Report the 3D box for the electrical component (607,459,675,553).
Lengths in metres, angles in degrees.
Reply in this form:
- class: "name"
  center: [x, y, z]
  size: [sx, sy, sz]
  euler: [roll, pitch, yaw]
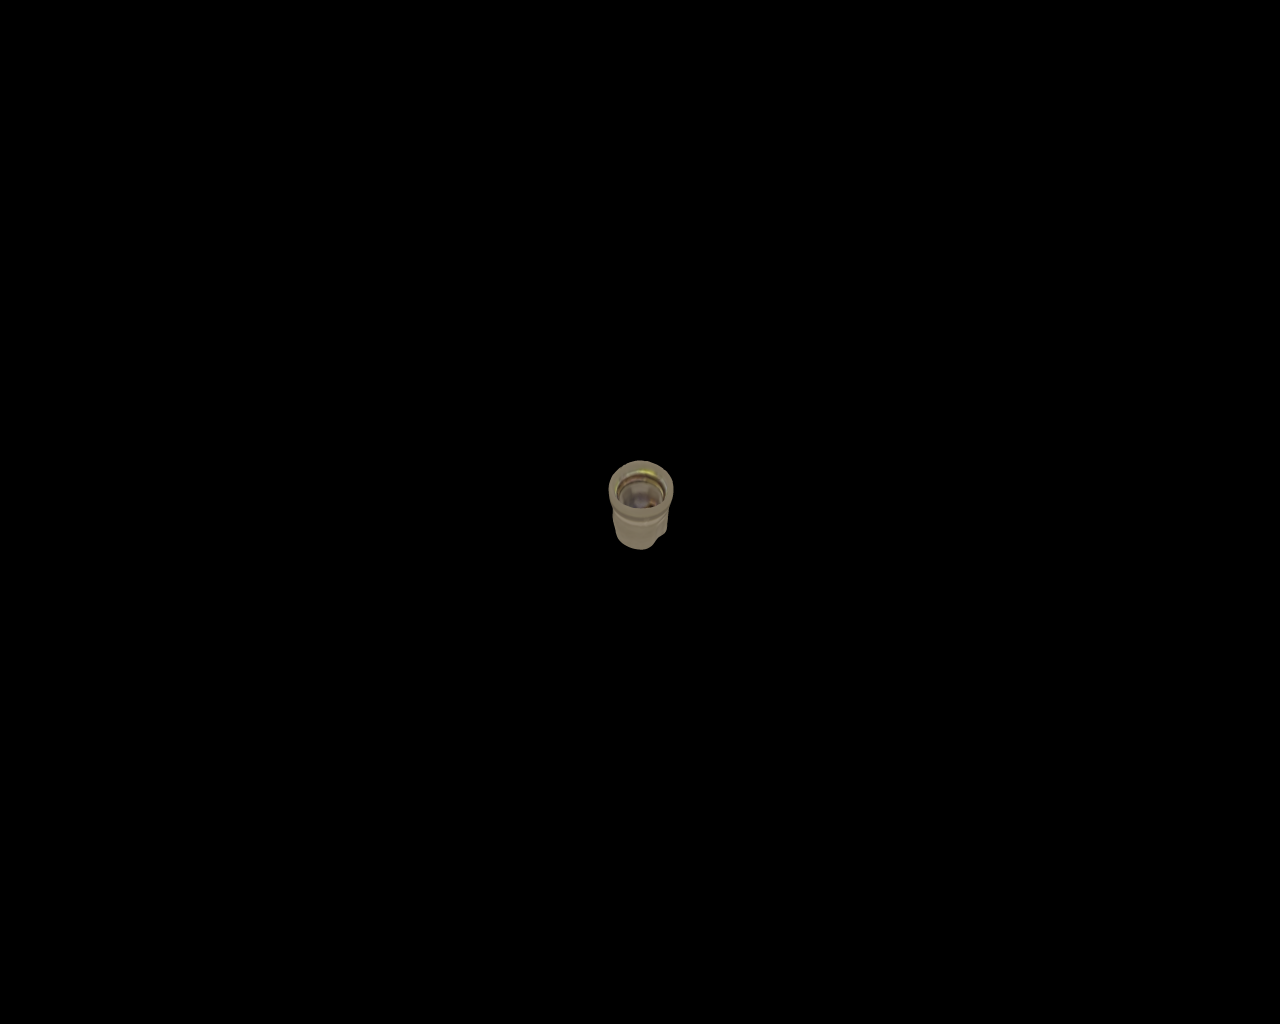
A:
- class: "electrical component"
  center: [0.001, -0.003, 0.650]
  size: [0.040, 0.040, 0.046]
  euler: [0, -38, 0]
